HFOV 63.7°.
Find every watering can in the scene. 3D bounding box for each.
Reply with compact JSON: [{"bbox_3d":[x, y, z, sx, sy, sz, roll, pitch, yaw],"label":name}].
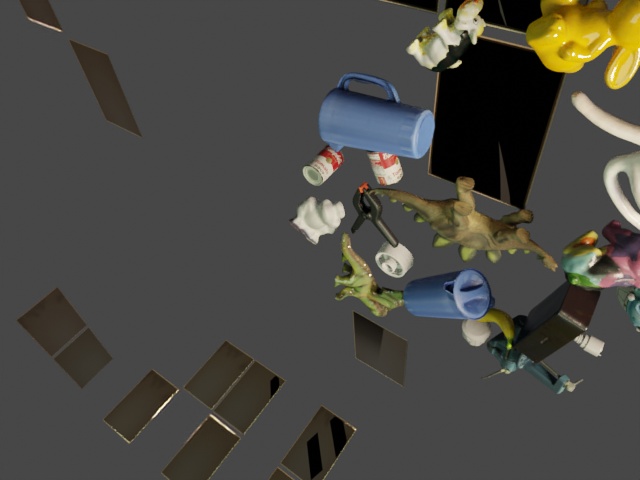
[{"bbox_3d":[0.565,-0.119,0.826,0.343,0.106,0.223,49,149,-22],"label":"watering can"}]

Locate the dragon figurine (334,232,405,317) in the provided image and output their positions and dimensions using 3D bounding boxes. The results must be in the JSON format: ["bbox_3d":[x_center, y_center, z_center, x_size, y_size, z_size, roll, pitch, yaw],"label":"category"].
[{"bbox_3d":[0.168,0.135,1.660,0.243,0.124,0.401,20,149,14],"label":"dragon figurine"}]

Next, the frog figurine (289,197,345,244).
[{"bbox_3d":[0.005,-0.080,1.589,0.157,0.124,0.137,-39,88,23],"label":"frog figurine"}]
